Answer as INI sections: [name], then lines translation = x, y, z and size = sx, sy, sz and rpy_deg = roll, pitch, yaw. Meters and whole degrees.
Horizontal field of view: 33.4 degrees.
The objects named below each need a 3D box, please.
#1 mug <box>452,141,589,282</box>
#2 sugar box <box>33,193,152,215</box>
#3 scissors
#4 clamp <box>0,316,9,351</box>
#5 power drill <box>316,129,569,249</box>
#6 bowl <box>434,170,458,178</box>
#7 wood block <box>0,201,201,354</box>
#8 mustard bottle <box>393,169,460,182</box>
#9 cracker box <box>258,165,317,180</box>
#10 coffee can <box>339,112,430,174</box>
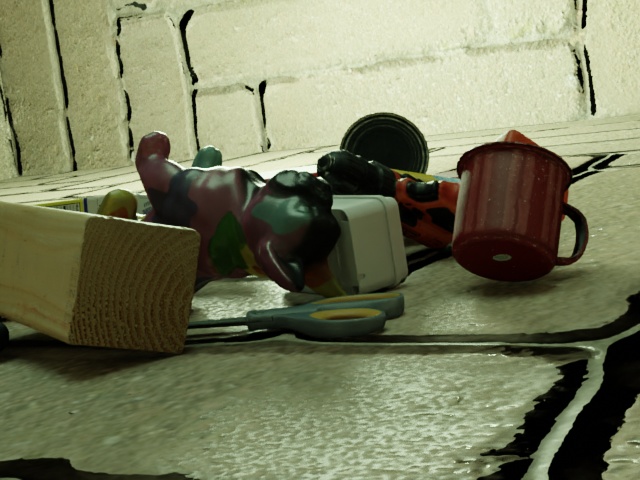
[mug]
translation = 0.159, -0.015, 0.842
size = 0.117, 0.081, 0.093
rpy_deg = 20, -27, -16
[sugar box]
translation = -0.248, -0.016, 1.044
size = 0.176, 0.048, 0.093
rpy_deg = -9, -2, 15
[scissors]
translation = -0.036, 0.061, 0.775
size = 0.201, 0.016, 0.096
rpy_deg = -8, 8, -2
[clamp]
translation = -0.313, 0.070, 0.861
size = 0.120, 0.039, 0.172
rpy_deg = 5, -1, -16
[power drill]
translation = 0.114, -0.049, 0.967
size = 0.188, 0.057, 0.184
rpy_deg = -9, -24, 43
[bowl]
translation = 0.174, -0.052, 1.245
size = 0.162, 0.055, 0.162
rpy_deg = -7, 8, 1
[wood block]
translation = -0.184, 0.023, 0.811
size = 0.090, 0.090, 0.206
rpy_deg = 9, 0, -36
[mustard bottle]
translation = 0.116, -0.043, 1.128
size = 0.191, 0.058, 0.096
rpy_deg = 8, -3, 0
[cracker box]
translation = 0.006, -0.064, 1.426
size = 0.214, 0.072, 0.164
rpy_deg = -8, 7, 4
[coffee can]
translation = 0.068, -0.083, 1.256
size = 0.102, 0.103, 0.140
rpy_deg = -8, -9, -4
